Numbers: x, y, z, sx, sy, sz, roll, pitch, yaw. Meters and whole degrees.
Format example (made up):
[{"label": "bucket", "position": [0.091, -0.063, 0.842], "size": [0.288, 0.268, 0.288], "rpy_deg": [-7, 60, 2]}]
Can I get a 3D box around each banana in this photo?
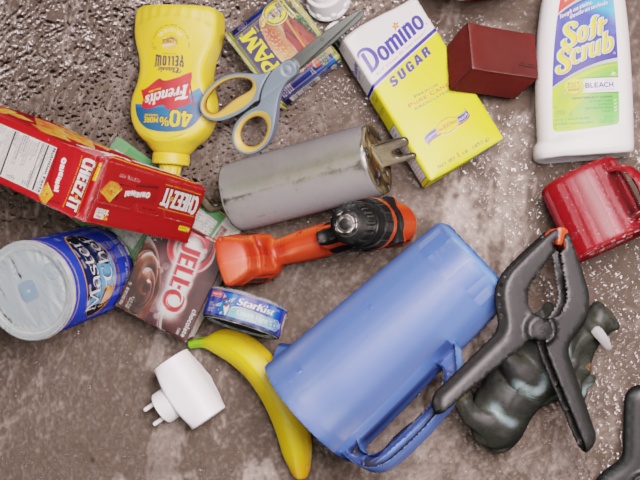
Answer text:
[{"label": "banana", "position": [-0.060, 0.165, 1.155], "size": [0.198, 0.037, 0.070], "rpy_deg": [51, 125, 10]}]

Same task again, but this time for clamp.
[{"label": "clamp", "position": [0.337, 0.244, 1.072], "size": [0.120, 0.039, 0.171], "rpy_deg": [23, 100, 16]}, {"label": "clamp", "position": [0.213, 0.094, 1.020], "size": [0.164, 0.036, 0.210], "rpy_deg": [22, 82, -9]}]

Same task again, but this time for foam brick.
[{"label": "foam brick", "position": [0.173, -0.179, 1.077], "size": [0.078, 0.051, 0.053], "rpy_deg": [6, 71, -20]}]

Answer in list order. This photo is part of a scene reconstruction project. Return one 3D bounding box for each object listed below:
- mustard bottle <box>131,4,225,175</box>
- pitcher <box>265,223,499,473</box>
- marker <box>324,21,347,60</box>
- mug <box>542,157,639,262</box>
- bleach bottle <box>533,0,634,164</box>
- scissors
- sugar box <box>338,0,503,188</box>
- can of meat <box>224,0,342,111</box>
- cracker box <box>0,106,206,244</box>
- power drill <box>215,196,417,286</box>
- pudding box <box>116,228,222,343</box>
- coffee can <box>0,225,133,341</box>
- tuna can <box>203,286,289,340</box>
[{"label": "mustard bottle", "position": [-0.158, -0.157, 1.162], "size": [0.096, 0.058, 0.191], "rpy_deg": [4, 91, 13]}, {"label": "pitcher", "position": [0.078, 0.106, 1.078], "size": [0.243, 0.145, 0.149], "rpy_deg": [-43, 97, 5]}, {"label": "marker", "position": [0.045, -0.181, 1.141], "size": [0.020, 0.020, 0.121], "rpy_deg": [-35, 84, 9]}, {"label": "mug", "position": [0.278, -0.034, 1.051], "size": [0.093, 0.117, 0.081], "rpy_deg": [-18, 79, -30]}, {"label": "bleach bottle", "position": [0.259, -0.207, 1.078], "size": [0.102, 0.068, 0.251], "rpy_deg": [-4, 87, 9]}, {"label": "scissors", "position": [-0.030, -0.154, 1.095], "size": [0.202, 0.016, 0.096], "rpy_deg": [-19, 95, 20]}, {"label": "sugar box", "position": [0.103, -0.153, 1.106], "size": [0.093, 0.048, 0.176], "rpy_deg": [-31, 87, -9]}, {"label": "can of meat", "position": [-0.037, -0.204, 1.139], "size": [0.084, 0.057, 0.102], "rpy_deg": [-37, 83, 7]}, {"label": "cracker box", "position": [-0.250, -0.071, 1.096], "size": [0.214, 0.164, 0.072], "rpy_deg": [22, 94, 30]}, {"label": "power drill", "position": [-0.007, 0.001, 1.078], "size": [0.188, 0.184, 0.057], "rpy_deg": [-13, 84, 20]}, {"label": "pudding box", "position": [-0.155, 0.041, 1.156], "size": [0.090, 0.039, 0.113], "rpy_deg": [26, 97, 11]}, {"label": "coffee can", "position": [-0.274, 0.043, 1.135], "size": [0.103, 0.140, 0.103], "rpy_deg": [2, 98, 16]}, {"label": "tuna can", "position": [-0.078, 0.077, 1.116], "size": [0.086, 0.086, 0.034], "rpy_deg": [15, 79, 11]}]
